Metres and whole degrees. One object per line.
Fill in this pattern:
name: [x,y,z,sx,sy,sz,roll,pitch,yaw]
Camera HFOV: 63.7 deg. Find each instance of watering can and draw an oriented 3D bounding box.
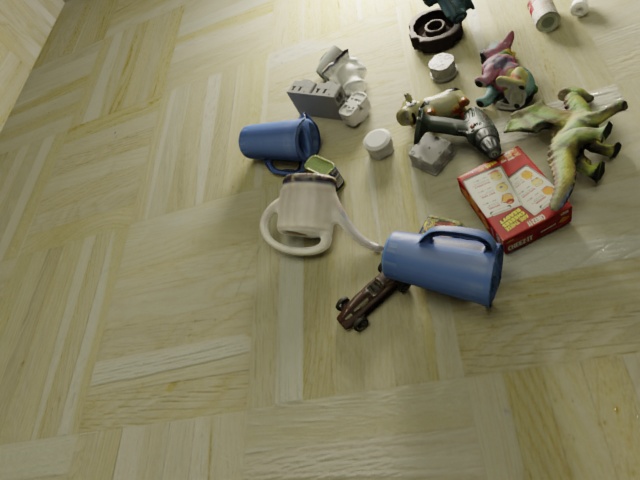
watering can: [0.004,-0.068,1.353,0.347,0.103,0.226,2,79,20]

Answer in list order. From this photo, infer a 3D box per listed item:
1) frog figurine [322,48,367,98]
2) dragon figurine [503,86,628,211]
frog figurine: [0.098,-0.507,1.647,0.138,0.121,0.160,-38,85,-13]
dragon figurine: [0.545,-0.238,1.195,0.415,0.119,0.245,-42,45,-22]
